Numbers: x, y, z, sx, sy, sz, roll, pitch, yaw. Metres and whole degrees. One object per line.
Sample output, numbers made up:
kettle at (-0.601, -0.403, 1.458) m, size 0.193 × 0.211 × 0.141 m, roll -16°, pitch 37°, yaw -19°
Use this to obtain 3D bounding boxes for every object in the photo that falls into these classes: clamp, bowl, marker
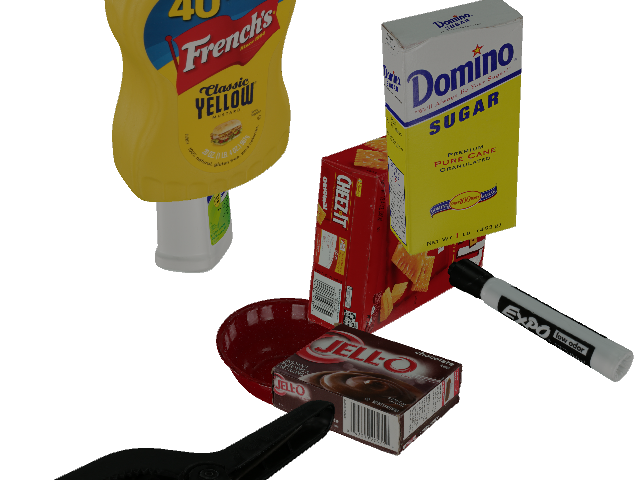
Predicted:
clamp at (-0.058, 0.136, 0.578) m, size 0.209 × 0.036 × 0.165 m, roll 0°, pitch 19°, yaw -14°
bowl at (-0.030, 0.127, 1.128) m, size 0.162 × 0.055 × 0.162 m, roll 3°, pitch 31°, yaw -2°
marker at (0.120, 0.042, 0.602) m, size 0.121 × 0.020 × 0.020 m, roll 32°, pitch 21°, yaw 37°

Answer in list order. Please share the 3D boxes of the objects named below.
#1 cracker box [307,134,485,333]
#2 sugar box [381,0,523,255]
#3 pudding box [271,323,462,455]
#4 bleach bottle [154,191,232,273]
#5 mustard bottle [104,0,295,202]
cracker box at (0.084, -0.019, 1.015) m, size 0.072 × 0.164 × 0.213 m, roll 23°, pitch 30°, yaw 34°
sugar box at (0.097, -0.080, 0.777) m, size 0.093 × 0.176 × 0.048 m, roll -16°, pitch 39°, yaw -13°
pudding box at (0.034, 0.106, 0.785) m, size 0.114 × 0.039 × 0.089 m, roll 18°, pitch 30°, yaw 31°
bleach bottle at (-0.133, -0.100, 1.076) m, size 0.068 × 0.251 × 0.102 m, roll 5°, pitch 26°, yaw 13°
mustard bottle at (-0.057, -0.110, 0.524) m, size 0.096 × 0.192 × 0.058 m, roll -19°, pitch 50°, yaw -24°
